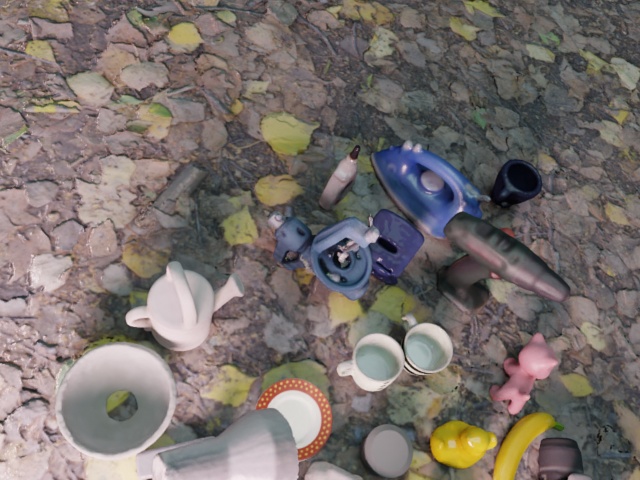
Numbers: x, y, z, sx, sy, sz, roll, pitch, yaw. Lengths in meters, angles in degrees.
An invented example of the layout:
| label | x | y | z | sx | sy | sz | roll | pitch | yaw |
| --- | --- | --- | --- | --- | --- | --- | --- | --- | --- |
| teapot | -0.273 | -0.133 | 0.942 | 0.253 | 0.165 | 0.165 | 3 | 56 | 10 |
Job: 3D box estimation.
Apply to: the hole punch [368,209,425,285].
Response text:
| label | x | y | z | sx | sy | sz | roll | pitch | yaw |
| --- | --- | --- | --- | --- | --- | --- | --- | --- | --- |
| hole punch | 0.127 | 0.013 | 1.069 | 0.108 | 0.091 | 0.101 | 35 | 61 | 4 |

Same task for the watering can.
| label | x | y | z | sx | sy | sz | roll | pitch | yaw |
| --- | --- | --- | --- | --- | --- | --- | --- | --- | --- |
| watering can | -0.206 | 0.093 | 0.882 | 0.173 | 0.194 | 0.101 | -37 | 78 | -27 |

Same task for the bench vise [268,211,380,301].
| label | x | y | z | sx | sy | sz | roll | pitch | yaw |
| --- | --- | --- | --- | --- | --- | --- | --- | --- | --- |
| bench vise | 0.006 | 0.014 | 0.963 | 0.207 | 0.219 | 0.121 | 16 | 61 | -6 |

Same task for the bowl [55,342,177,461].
| label | x | y | z | sx | sy | sz | roll | pitch | yaw |
| --- | --- | --- | --- | --- | --- | --- | --- | --- | --- |
| bowl | -0.298 | 0.242 | 0.852 | 0.167 | 0.074 | 0.167 | 6 | 63 | -12 |

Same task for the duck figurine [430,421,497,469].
| label | x | y | z | sx | sy | sz | roll | pitch | yaw |
| --- | --- | --- | --- | --- | --- | --- | --- | --- | --- |
| duck figurine | 0.240 | 0.334 | 0.944 | 0.105 | 0.086 | 0.077 | 2 | 64 | -14 |

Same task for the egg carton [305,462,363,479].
| label | x | y | z | sx | sy | sz | roll | pitch | yaw |
| --- | --- | --- | --- | --- | --- | --- | --- | --- | --- |
| egg carton | 0.035 | 0.408 | 0.863 | 0.150 | 0.069 | 0.107 | 27 | 61 | -1 |

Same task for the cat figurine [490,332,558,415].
| label | x | y | z | sx | sy | sz | roll | pitch | yaw |
| --- | --- | --- | --- | --- | --- | --- | --- | --- | --- |
| cat figurine | 0.370 | 0.233 | 1.010 | 0.067 | 0.117 | 0.128 | 33 | 61 | 3 |

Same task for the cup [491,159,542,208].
| label | x | y | z | sx | sy | sz | roll | pitch | yaw |
| --- | --- | --- | --- | --- | --- | --- | --- | --- | --- |
| cup | 0.392 | -0.101 | 1.194 | 0.118 | 0.095 | 0.091 | -38 | 78 | -27 |

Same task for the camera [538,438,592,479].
| label | x | y | z | sx | sy | sz | roll | pitch | yaw |
| --- | --- | --- | --- | --- | --- | --- | --- | --- | --- |
| camera | 0.423 | 0.404 | 0.950 | 0.143 | 0.100 | 0.137 | 11 | 62 | -10 |

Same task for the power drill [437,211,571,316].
| label | x | y | z | sx | sy | sz | roll | pitch | yaw |
| --- | --- | --- | --- | --- | --- | --- | --- | --- | --- |
| power drill | 0.304 | 0.057 | 1.028 | 0.229 | 0.208 | 0.076 | 41 | 62 | 7 |

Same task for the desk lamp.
| label | x | y | z | sx | sy | sz | roll | pitch | yaw |
| --- | --- | --- | --- | --- | --- | --- | --- | --- | --- |
| desk lamp | -0.146 | 0.312 | 0.779 | 0.203 | 0.213 | 0.118 | -7 | 66 | -18 |

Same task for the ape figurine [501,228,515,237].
| label | x | y | z | sx | sy | sz | roll | pitch | yaw |
| --- | --- | --- | --- | --- | --- | --- | --- | --- | --- |
| ape figurine | 0.350 | 0.007 | 1.131 | 0.078 | 0.092 | 0.076 | -5 | 66 | -17 |

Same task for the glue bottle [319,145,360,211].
| label | x | y | z | sx | sy | sz | roll | pitch | yaw |
| --- | --- | --- | --- | --- | --- | --- | --- | --- | --- |
| glue bottle | 0.046 | -0.123 | 1.068 | 0.037 | 0.173 | 0.078 | 36 | 61 | 5 |

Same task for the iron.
| label | x | y | z | sx | sy | sz | roll | pitch | yaw |
| --- | --- | --- | --- | --- | --- | --- | --- | --- | --- |
| iron | 0.215 | -0.120 | 1.130 | 0.258 | 0.141 | 0.119 | 42 | 62 | 8 |
